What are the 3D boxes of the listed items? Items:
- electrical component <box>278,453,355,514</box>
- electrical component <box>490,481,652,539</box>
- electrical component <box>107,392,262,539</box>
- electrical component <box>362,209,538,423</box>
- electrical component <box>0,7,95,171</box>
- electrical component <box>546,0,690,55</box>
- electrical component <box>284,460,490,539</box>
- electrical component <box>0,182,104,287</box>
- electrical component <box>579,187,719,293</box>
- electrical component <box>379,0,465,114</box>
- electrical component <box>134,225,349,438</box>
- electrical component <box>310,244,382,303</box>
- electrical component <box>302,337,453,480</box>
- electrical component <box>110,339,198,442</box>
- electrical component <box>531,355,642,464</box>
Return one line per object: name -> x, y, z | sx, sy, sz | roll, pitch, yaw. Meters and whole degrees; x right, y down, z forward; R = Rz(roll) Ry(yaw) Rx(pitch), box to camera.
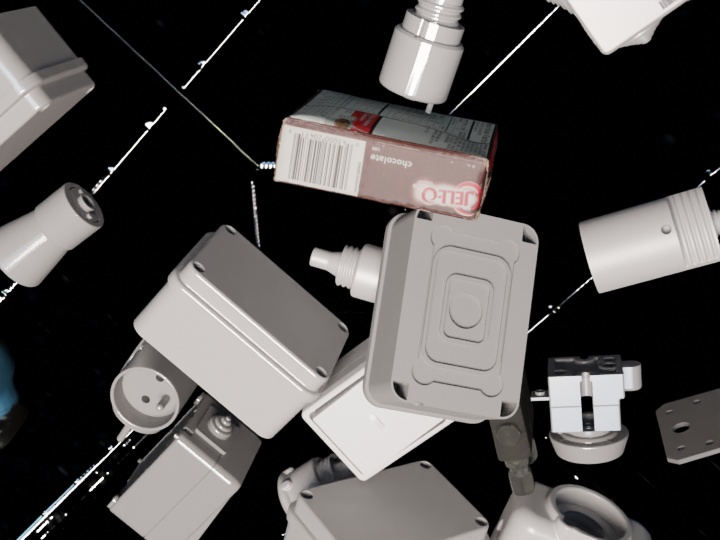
electrical component -> -0.020, 0.142, 0.709 | 0.062, 0.048, 0.048 | -34, 102, 14
electrical component -> 0.136, 0.178, 0.690 | 0.095, 0.053, 0.059 | 21, 114, 2
electrical component -> -0.108, 0.133, 0.711 | 0.061, 0.061, 0.096 | 41, 112, -7
electrical component -> 0.050, 0.026, 0.608 | 0.078, 0.057, 0.113 | 12, 79, -15
electrical component -> -0.222, -0.095, 0.633 | 0.113, 0.078, 0.057 | -35, 99, 21
electrical component -> 0.137, -0.171, 0.554 | 0.100, 0.048, 0.099 | -34, 102, 20
electrical component -> 0.015, 0.170, 0.670 | 0.113, 0.078, 0.057 | -6, 122, -36
electrical component -> -0.195, -0.025, 0.677 | 0.065, 0.044, 0.044 | -35, 102, 15
electrical component -> 0.170, -0.018, 0.612 | 0.081, 0.043, 0.043 | -16, 108, 16
electrical component -> 0.039, -0.128, 0.593 | 0.040, 0.040, 0.078 | 19, 113, 2
electrical component -> -0.069, 0.035, 0.657 | 0.113, 0.078, 0.057 | 41, 116, -7
electrical component -> 0.000, 0.000, 0.655 | 0.061, 0.035, 0.035 | 16, 113, 6
electrical component -> 0.020, 0.076, 0.666 | 0.096, 0.061, 0.061 | -38, 101, 21
electrical component -> -0.133, 0.077, 0.685 | 0.044, 0.077, 0.079 | 34, 113, -4
electrical component -> 0.139, 0.085, 0.658 | 0.066, 0.048, 0.055 | -3, 103, 11
